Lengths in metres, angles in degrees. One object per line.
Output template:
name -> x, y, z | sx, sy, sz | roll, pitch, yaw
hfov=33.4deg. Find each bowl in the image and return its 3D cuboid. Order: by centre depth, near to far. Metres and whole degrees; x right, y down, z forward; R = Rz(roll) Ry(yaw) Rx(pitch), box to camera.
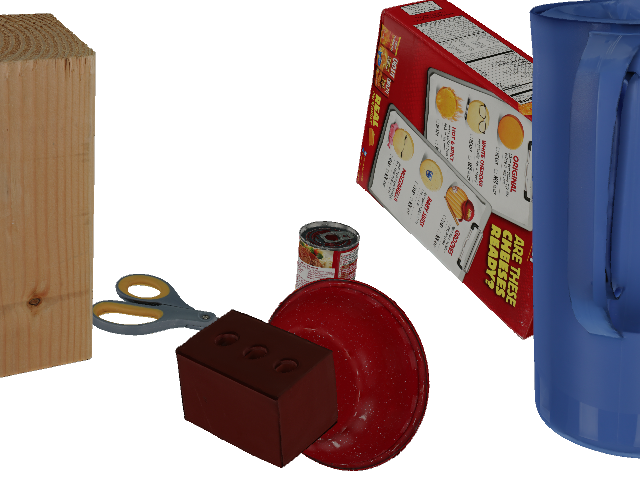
bowl -> 0.004, 0.113, 0.864 | 0.162, 0.162, 0.055 | 0, 3, 30

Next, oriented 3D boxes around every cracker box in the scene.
cracker box -> 0.122, -0.059, 0.794 | 0.072, 0.164, 0.214 | -20, 46, -29

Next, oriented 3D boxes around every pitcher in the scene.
pitcher -> 0.171, -0.007, 0.575 | 0.149, 0.243, 0.145 | -5, 18, -14

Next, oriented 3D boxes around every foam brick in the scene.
foam brick -> -0.036, 0.084, 0.611 | 0.078, 0.051, 0.052 | 19, 35, 32

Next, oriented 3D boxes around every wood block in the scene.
wood block -> -0.196, -0.027, 0.660 | 0.090, 0.206, 0.090 | -9, 31, -29

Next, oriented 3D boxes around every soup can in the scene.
soup can -> 0.006, 0.038, 1.204 | 0.068, 0.102, 0.068 | 4, 26, -2

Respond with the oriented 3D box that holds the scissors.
scissors -> -0.117, 0.066, 1.021 | 0.201, 0.016, 0.096 | 2, 33, -6
